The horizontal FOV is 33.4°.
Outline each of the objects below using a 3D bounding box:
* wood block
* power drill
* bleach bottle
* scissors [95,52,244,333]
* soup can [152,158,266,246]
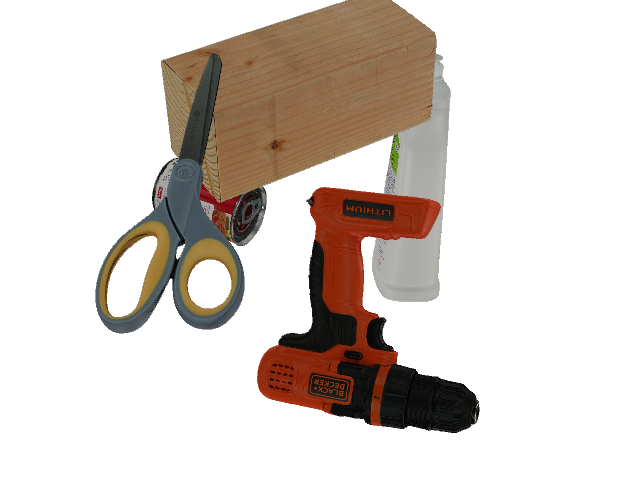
[{"bbox_3d":[-0.015,-0.122,0.878,0.205,0.091,0.090,-23,46,-23],"label":"wood block"},{"bbox_3d":[0.047,0.056,0.866,0.184,0.187,0.057,9,-1,14],"label":"power drill"},{"bbox_3d":[0.100,-0.068,1.112,0.068,0.251,0.102,1,26,-8],"label":"bleach bottle"},{"bbox_3d":[-0.068,-0.027,0.653,0.096,0.201,0.016,19,-25,15],"label":"scissors"},{"bbox_3d":[-0.117,-0.042,1.124,0.102,0.068,0.068,19,8,22],"label":"soup can"}]
